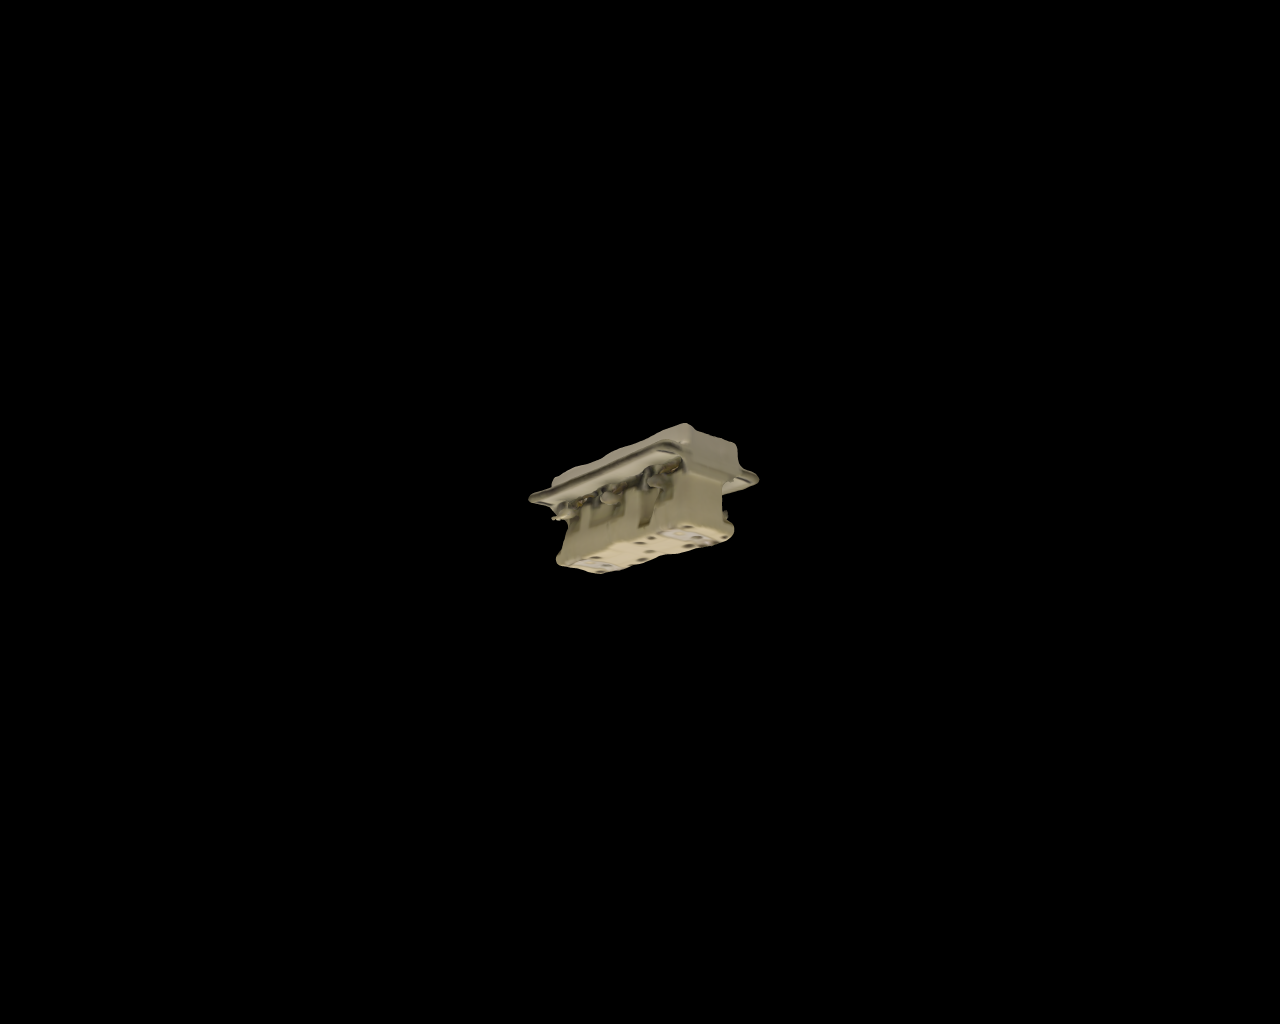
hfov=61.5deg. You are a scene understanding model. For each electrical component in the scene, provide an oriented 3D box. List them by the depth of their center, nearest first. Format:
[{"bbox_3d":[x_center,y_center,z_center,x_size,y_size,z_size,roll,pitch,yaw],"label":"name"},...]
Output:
[{"bbox_3d":[0.001,-0.003,0.650,0.079,0.063,0.121,17,-26,-41],"label":"electrical component"}]
